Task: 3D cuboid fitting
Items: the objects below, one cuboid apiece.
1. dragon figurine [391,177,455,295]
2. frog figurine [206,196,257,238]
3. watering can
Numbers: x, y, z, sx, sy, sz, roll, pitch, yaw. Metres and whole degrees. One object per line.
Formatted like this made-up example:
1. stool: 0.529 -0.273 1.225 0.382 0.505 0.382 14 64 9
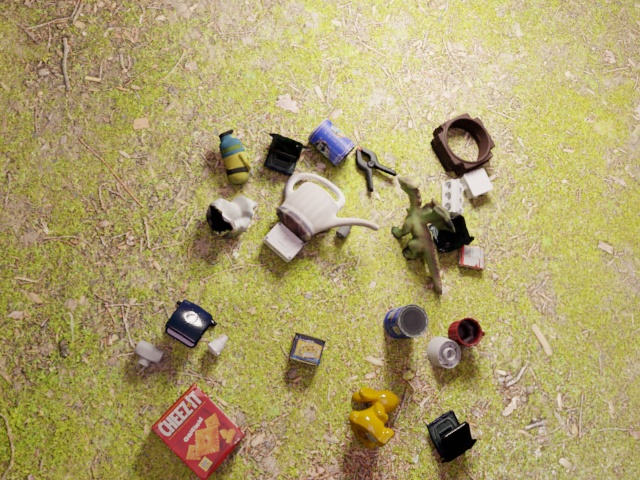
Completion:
1. dragon figurine: 0.360 -0.027 1.707 0.123 0.239 0.413 -24 80 -22
2. frog figurine: -0.284 -0.085 1.663 0.138 0.120 0.162 31 35 5
3. watering can: 0.005 -0.085 1.694 0.351 0.102 0.227 39 69 19
